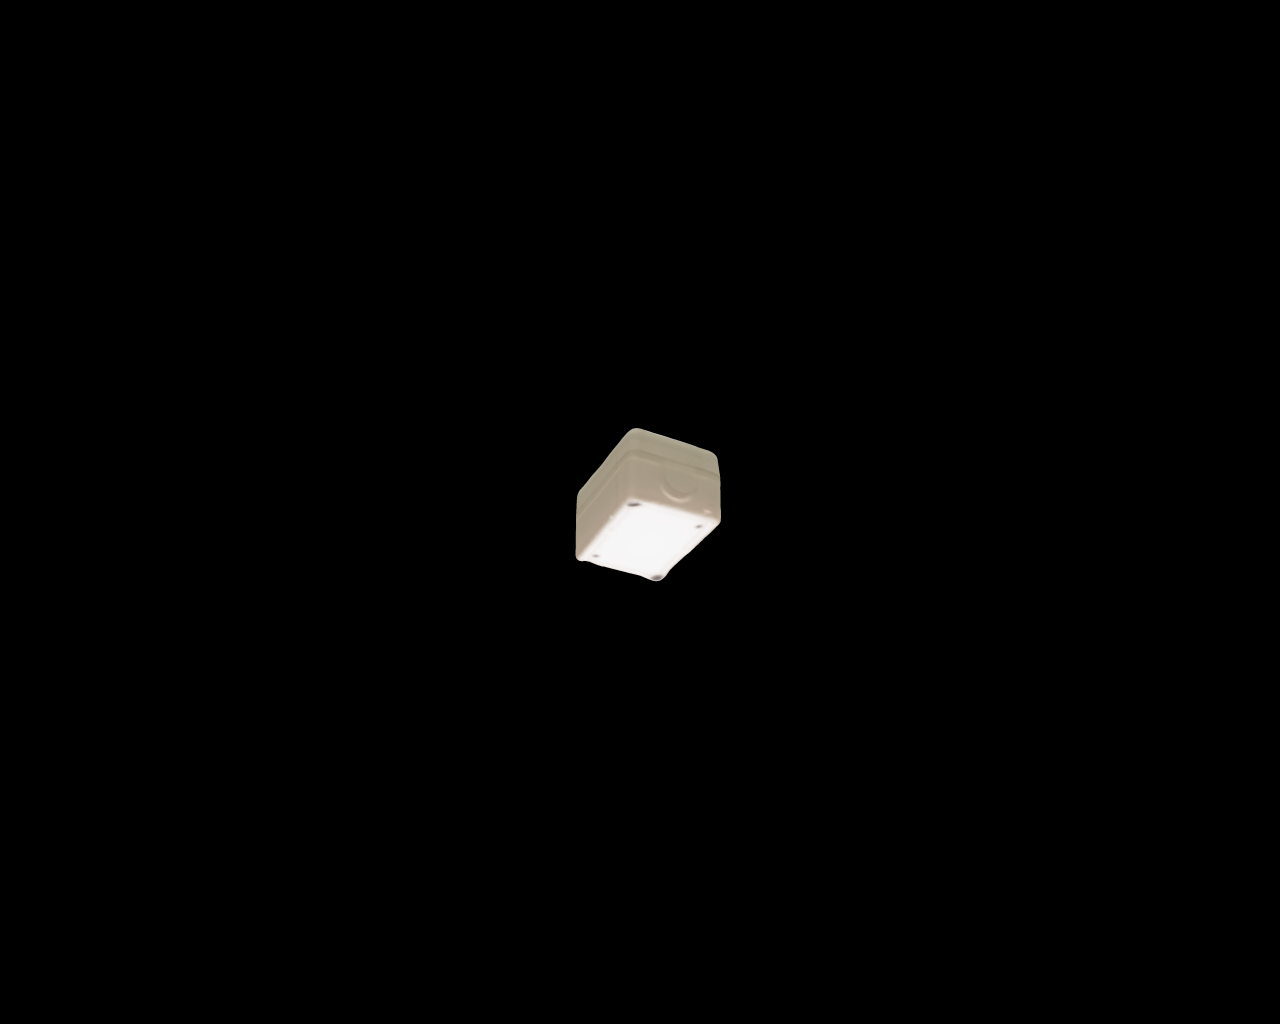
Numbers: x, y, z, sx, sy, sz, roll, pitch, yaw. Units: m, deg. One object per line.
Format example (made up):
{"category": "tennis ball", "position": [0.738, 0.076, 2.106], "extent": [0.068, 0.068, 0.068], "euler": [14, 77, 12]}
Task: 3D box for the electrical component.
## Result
{"category": "electrical component", "position": [0.001, -0.003, 0.650], "extent": [0.062, 0.061, 0.096], "euler": [16, -37, -22]}
